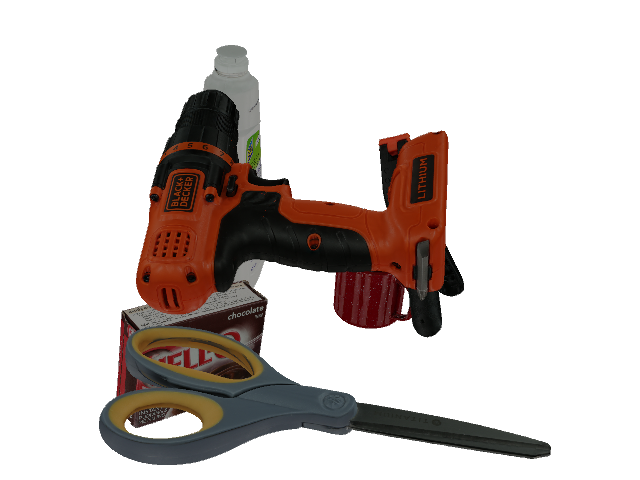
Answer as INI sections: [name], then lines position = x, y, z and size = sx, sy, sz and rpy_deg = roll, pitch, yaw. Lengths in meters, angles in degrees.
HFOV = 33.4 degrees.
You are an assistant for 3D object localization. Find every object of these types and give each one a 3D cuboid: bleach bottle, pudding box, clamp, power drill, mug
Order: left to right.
[pudding box]
position = -0.100, 0.086, 0.825
size = 0.113, 0.090, 0.039
rpy_deg = -16, 40, -35
[bleach bottle]
position = -0.087, -0.072, 1.043
size = 0.068, 0.251, 0.102
rpy_deg = 7, 33, 4
[power drill]
position = -0.014, -0.030, 0.673
size = 0.188, 0.184, 0.057
rpy_deg = 0, -42, 7
[mug]
position = 0.067, 0.054, 1.245
size = 0.117, 0.081, 0.093
rpy_deg = 27, 36, 33
[clamp]
position = 0.084, -0.003, 0.922
size = 0.039, 0.171, 0.120
rpy_deg = -17, 19, 17

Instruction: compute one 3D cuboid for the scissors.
[scissors]
position = -0.009, 0.084, 0.469
size = 0.202, 0.016, 0.096
rpy_deg = 17, 34, 22
